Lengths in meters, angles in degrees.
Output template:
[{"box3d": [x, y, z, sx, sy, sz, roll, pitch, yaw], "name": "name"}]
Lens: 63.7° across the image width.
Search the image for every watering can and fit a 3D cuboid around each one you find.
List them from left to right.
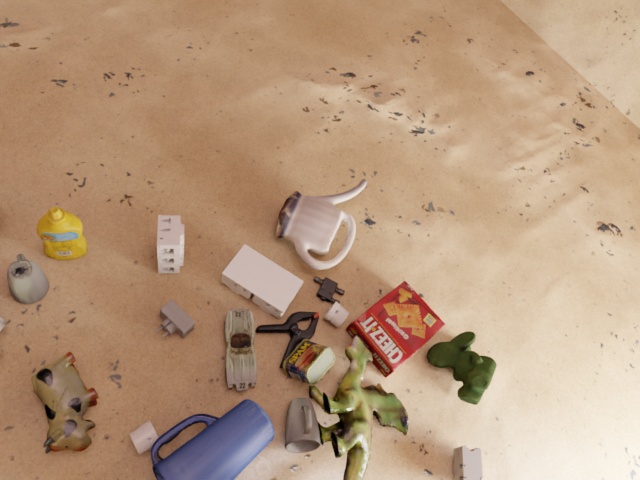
[{"box3d": [0.005, -0.075, 1.493, 0.224, 0.355, 0.102, 23, -33, -1], "name": "watering can"}]

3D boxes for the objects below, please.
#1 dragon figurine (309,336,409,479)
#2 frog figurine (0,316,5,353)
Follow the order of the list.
[{"box3d": [0.114, 0.431, 1.217, 0.243, 0.418, 0.120, -2, -30, -27], "name": "dragon figurine"}, {"box3d": [-0.743, 0.217, 1.107, 0.122, 0.157, 0.140, -9, 26, 43], "name": "frog figurine"}]
